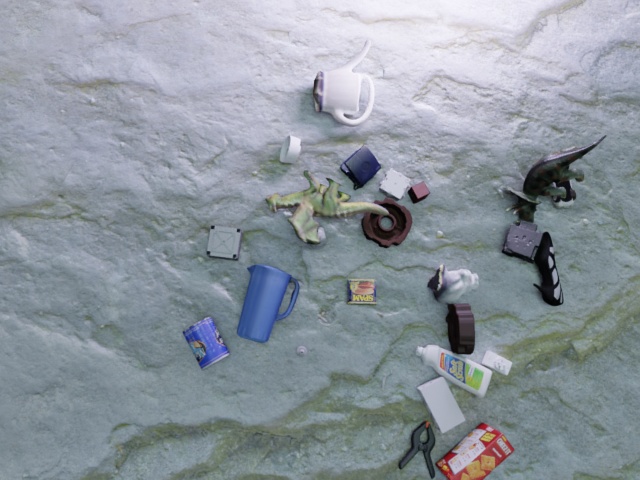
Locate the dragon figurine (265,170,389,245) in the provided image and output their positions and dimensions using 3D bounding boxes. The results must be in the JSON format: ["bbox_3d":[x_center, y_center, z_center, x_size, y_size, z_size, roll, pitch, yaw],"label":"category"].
[{"bbox_3d":[0.005,-0.088,1.752,0.412,0.120,0.246,24,70,12],"label":"dragon figurine"}]

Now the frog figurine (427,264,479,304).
[{"bbox_3d":[0.466,0.160,1.755,0.159,0.125,0.135,15,111,-9],"label":"frog figurine"}]

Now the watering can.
[{"bbox_3d":[0.088,-0.581,1.894,0.224,0.103,0.351,3,78,-2],"label":"watering can"}]
